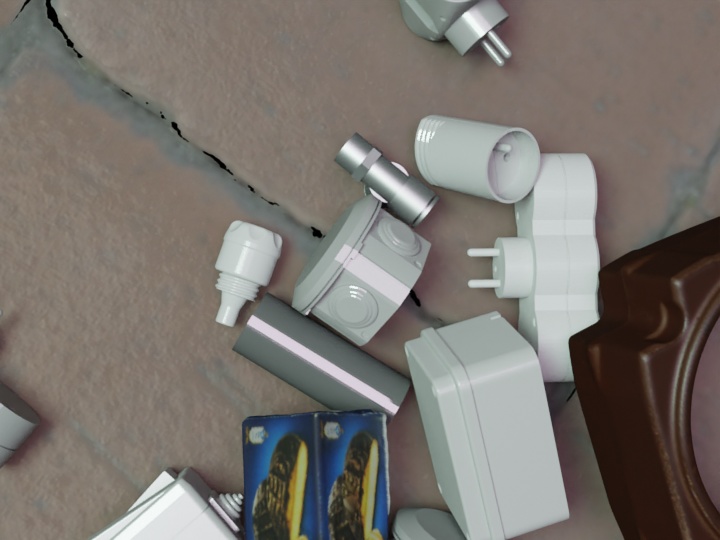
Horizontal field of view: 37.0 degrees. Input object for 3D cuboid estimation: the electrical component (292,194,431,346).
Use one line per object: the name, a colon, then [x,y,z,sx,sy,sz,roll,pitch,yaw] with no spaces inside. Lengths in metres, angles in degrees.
electrical component: [0.000,0.000,0.626,0.051,0.080,0.080,35,84,-8]

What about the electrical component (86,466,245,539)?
electrical component: [-0.110,0.154,0.614,0.096,0.062,0.061,-41,91,-6]

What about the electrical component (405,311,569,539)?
electrical component: [0.071,0.090,0.612,0.057,0.078,0.113,-17,110,-7]

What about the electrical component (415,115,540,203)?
electrical component: [0.063,-0.068,0.640,0.043,0.081,0.043,-11,109,-35]

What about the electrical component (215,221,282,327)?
electrical component: [-0.071,0.003,0.642,0.035,0.035,0.061,20,87,-4]

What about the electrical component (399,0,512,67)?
electrical component: [0.062,-0.155,0.642,0.043,0.077,0.079,-40,90,-7]

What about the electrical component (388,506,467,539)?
electrical component: [0.049,0.175,0.618,0.080,0.080,0.051,24,98,-3]

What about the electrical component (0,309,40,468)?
electrical component: [-0.237,0.045,0.615,0.138,0.052,0.073,40,84,-1]

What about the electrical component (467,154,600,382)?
electrical component: [0.101,-0.002,0.648,0.074,0.052,0.138,-1,86,-5]
